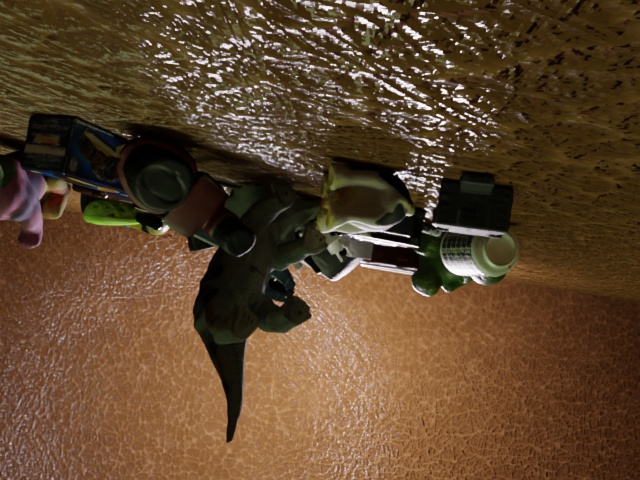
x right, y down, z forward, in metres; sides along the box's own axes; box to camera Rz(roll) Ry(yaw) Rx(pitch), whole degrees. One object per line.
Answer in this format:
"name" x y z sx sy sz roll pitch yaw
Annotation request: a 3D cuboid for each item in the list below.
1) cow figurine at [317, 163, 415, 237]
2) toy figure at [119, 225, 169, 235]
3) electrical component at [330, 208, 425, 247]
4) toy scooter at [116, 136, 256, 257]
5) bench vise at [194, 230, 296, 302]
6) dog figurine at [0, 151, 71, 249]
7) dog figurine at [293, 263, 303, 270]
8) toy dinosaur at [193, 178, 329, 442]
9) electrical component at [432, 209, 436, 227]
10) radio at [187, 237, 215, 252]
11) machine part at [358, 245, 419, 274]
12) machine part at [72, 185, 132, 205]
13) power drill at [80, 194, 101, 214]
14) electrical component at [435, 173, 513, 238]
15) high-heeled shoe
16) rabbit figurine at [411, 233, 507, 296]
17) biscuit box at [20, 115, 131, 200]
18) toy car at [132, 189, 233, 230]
"cow figurine" 0.046 -0.039 0.600 0.098 0.068 0.167 3 178 -5
"toy figure" -0.443 -0.063 1.290 0.180 0.089 0.082 7 -177 1
"electrical component" 0.085 -0.025 0.785 0.115 0.058 0.134 8 177 -12
"toy scooter" -0.156 -0.058 0.603 0.183 0.075 0.135 43 -179 -42
"bench vise" -0.141 0.013 0.997 0.240 0.223 0.129 28 -157 -21
"dog figurine" -0.442 -0.096 0.734 0.109 0.191 0.219 12 143 3
"dog figurine" -0.061 -0.013 1.212 0.172 0.121 0.190 7 163 -22
"toy dinosaur" -0.101 0.058 0.712 0.131 0.405 0.192 39 143 -22
"electrical component" 0.191 -0.027 0.749 0.063 0.021 0.094 7 176 19
"radio" -0.239 -0.021 1.230 0.131 0.073 0.230 -14 -178 -15
"machine part" 0.176 0.027 1.159 0.201 0.087 0.201 10 177 -39
"machine part" -0.295 -0.083 0.849 0.179 0.056 0.179 10 178 0
"power drill" -0.412 -0.073 1.134 0.232 0.086 0.207 7 172 10
"electrical component" 0.157 -0.033 0.544 0.075 0.047 0.119 8 178 10
"high-heeled shoe" -0.002 -0.003 0.977 0.145 0.086 0.248 49 -157 16
"rabbit figurine" 0.277 0.052 1.003 0.159 0.121 0.170 3 -176 -39
"biscuit box" -0.241 -0.085 0.628 0.063 0.059 0.202 8 177 20
"toy car" -0.188 -0.049 0.811 0.202 0.089 0.053 14 -165 -45
